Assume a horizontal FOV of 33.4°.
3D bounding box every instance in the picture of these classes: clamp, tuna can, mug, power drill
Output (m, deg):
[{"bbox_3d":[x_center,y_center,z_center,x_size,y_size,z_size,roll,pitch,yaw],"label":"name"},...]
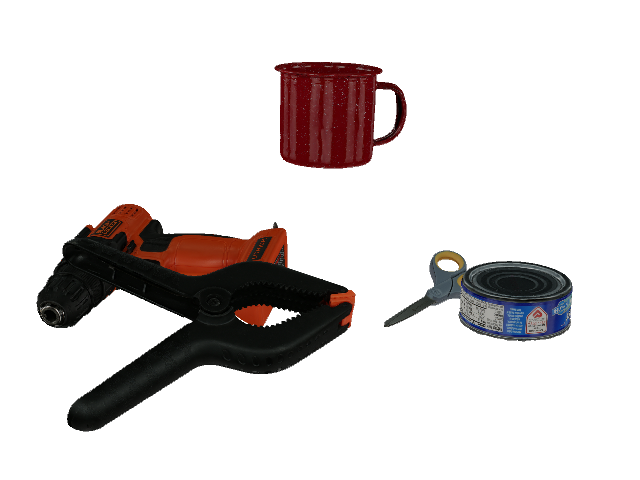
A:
[{"bbox_3d":[-0.082,0.048,0.748,0.209,0.036,0.165,-8,47,-16],"label":"clamp"},{"bbox_3d":[0.150,0.045,0.822,0.086,0.034,0.086,0,19,0],"label":"tuna can"},{"bbox_3d":[0.018,-0.110,0.928,0.117,0.081,0.093,-2,16,-13],"label":"mug"},{"bbox_3d":[-0.131,0.027,0.924,0.188,0.057,0.184,7,29,11],"label":"power drill"}]

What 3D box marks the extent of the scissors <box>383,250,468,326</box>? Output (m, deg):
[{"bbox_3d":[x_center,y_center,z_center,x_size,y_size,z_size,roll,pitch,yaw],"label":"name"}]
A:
[{"bbox_3d":[0.126,0.053,1.245,0.201,0.016,0.096,-11,40,-35],"label":"scissors"}]
